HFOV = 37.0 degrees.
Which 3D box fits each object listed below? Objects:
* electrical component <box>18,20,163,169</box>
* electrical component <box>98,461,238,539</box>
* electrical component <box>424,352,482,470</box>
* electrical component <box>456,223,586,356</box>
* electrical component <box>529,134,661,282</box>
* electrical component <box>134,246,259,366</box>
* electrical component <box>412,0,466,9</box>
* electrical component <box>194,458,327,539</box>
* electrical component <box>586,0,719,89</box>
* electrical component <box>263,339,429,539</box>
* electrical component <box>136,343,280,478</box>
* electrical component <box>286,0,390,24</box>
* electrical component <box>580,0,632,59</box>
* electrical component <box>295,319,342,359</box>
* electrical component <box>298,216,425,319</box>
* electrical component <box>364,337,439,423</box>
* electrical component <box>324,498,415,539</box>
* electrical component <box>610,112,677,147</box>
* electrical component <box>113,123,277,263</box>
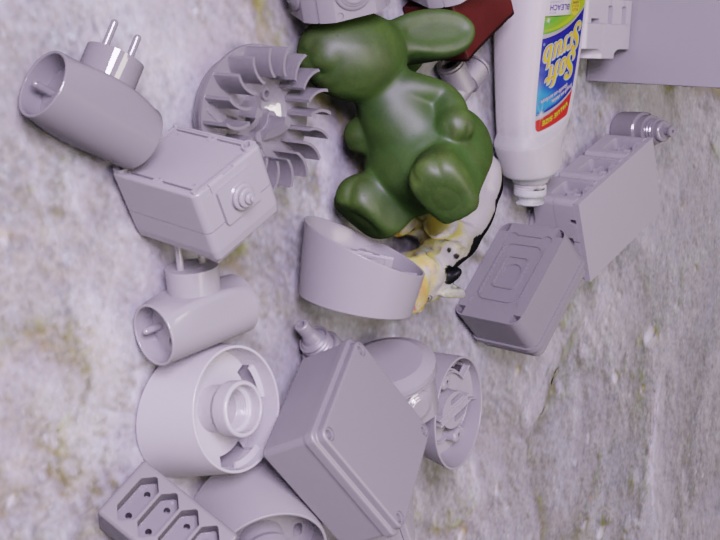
[{"bbox_3d":[-0.157,-0.113,0.657,0.077,0.044,0.079,29,78,-48],"label":"electrical component"},{"bbox_3d":[-0.134,0.185,0.743,0.047,0.083,0.075,-49,170,-29],"label":"electrical component"},{"bbox_3d":[0.074,0.122,0.960,0.099,0.064,0.099,-15,111,-46],"label":"electrical component"},{"bbox_3d":[0.154,0.018,1.014,0.057,0.078,0.113,50,63,-39],"label":"electrical component"},{"bbox_3d":[0.242,-0.067,1.104,0.150,0.062,0.089,-38,126,-36],"label":"electrical component"},{"bbox_3d":[-0.114,0.016,0.738,0.077,0.044,0.079,-21,115,-44],"label":"electrical component"},{"bbox_3d":[0.067,-0.248,0.850,0.080,0.080,0.051,-48,137,-29],"label":"electrical component"},{"bbox_3d":[-0.075,0.196,0.801,0.099,0.064,0.099,-11,125,-17],"label":"electrical component"},{"bbox_3d":[0.310,-0.229,1.074,0.062,0.150,0.089,-10,106,-46],"label":"electrical component"},{"bbox_3d":[-0.007,0.128,0.801,0.108,0.056,0.108,53,33,-23],"label":"electrical component"},{"bbox_3d":[-0.107,0.100,0.771,0.099,0.064,0.099,8,80,-53],"label":"electrical component"},{"bbox_3d":[-0.018,-0.211,0.764,0.080,0.080,0.051,-35,129,-38],"label":"electrical component"},{"bbox_3d":[0.222,-0.235,1.048,0.089,0.050,0.055,-12,108,-46],"label":"electrical component"},{"bbox_3d":[-0.031,0.061,0.850,0.035,0.035,0.061,-56,132,-23],"label":"electrical component"},{"bbox_3d":[0.000,0.000,0.825,0.099,0.099,0.064,0,105,-48],"label":"electrical component"},{"bbox_3d":[0.026,0.095,0.888,0.080,0.080,0.051,-37,129,-37],"label":"electrical component"},{"bbox_3d":[-0.008,0.198,0.868,0.061,0.096,0.061,-89,163,-58],"label":"electrical component"},{"bbox_3d":[0.303,-0.148,1.146,0.040,0.078,0.040,-6,100,-32],"label":"electrical component"},{"bbox_3d":[-0.100,-0.048,0.697,0.062,0.096,0.061,-44,135,-33],"label":"electrical component"}]
